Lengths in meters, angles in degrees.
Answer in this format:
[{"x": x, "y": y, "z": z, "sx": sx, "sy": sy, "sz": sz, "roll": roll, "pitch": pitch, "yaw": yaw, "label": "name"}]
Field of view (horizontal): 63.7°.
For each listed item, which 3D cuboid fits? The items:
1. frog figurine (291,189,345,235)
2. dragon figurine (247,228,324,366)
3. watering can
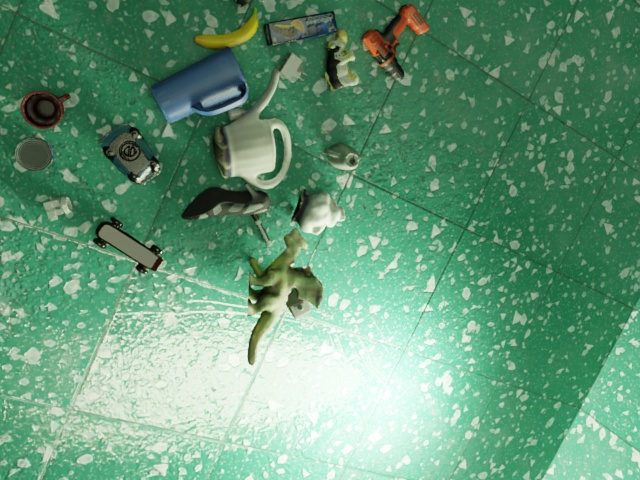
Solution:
[{"x": 0.005, "y": -0.080, "z": 1.598, "sx": 0.159, "sy": 0.122, "sz": 0.139, "roll": 18, "pitch": 79, "yaw": -11, "label": "frog figurine"}, {"x": -0.104, "y": 0.168, "z": 1.574, "sx": 0.243, "sy": 0.122, "sz": 0.412, "roll": 1, "pitch": 86, "yaw": -11, "label": "dragon figurine"}, {"x": -0.195, "y": -0.303, "z": 1.465, "sx": 0.225, "sy": 0.105, "sz": 0.341, "roll": -12, "pitch": 117, "yaw": -17, "label": "watering can"}]
